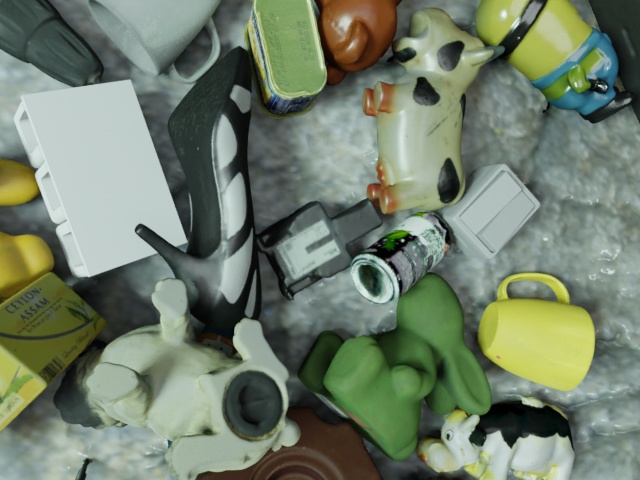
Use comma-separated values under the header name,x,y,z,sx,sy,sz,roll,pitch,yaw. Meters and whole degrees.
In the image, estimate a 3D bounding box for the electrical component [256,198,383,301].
name,x,y,z,sx,sy,sz,roll,pitch,yaw
electrical component,-0.001,-0.002,0.528,0.119,0.048,0.074,-34,99,-9

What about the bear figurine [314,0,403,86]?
name,x,y,z,sx,sy,sz,roll,pitch,yaw
bear figurine,0.043,-0.252,0.494,0.132,0.120,0.196,41,90,-7

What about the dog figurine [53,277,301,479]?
name,x,y,z,sx,sy,sz,roll,pitch,yaw
dog figurine,-0.124,0.134,0.452,0.172,0.190,0.121,45,51,-5

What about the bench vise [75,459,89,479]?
name,x,y,z,sx,sy,sz,roll,pitch,yaw
bench vise,-0.136,0.316,0.470,0.241,0.129,0.223,-11,103,8

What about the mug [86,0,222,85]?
name,x,y,z,sx,sy,sz,roll,pitch,yaw
mug,-0.129,-0.203,0.481,0.107,0.081,0.109,-49,119,-11

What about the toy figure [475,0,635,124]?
name,x,y,z,sx,sy,sz,roll,pitch,yaw
toy figure,0.239,-0.194,0.552,0.089,0.082,0.180,-46,103,-8

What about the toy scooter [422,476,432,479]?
name,x,y,z,sx,sy,sz,roll,pitch,yaw
toy scooter,0.124,0.286,0.502,0.135,0.184,0.075,31,104,-8

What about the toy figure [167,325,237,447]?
name,x,y,z,sx,sy,sz,roll,pitch,yaw
toy figure,-0.101,0.134,0.511,0.064,0.058,0.154,16,89,-21

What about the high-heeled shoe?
name,x,y,z,sx,sy,sz,roll,pitch,yaw
high-heeled shoe,-0.073,-0.049,0.487,0.145,0.086,0.249,42,56,-39

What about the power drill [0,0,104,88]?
name,x,y,z,sx,sy,sz,roll,pitch,yaw
power drill,-0.331,-0.162,0.440,0.207,0.086,0.232,-42,98,-3

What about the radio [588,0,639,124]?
name,x,y,z,sx,sy,sz,roll,pitch,yaw
radio,0.385,-0.242,0.581,0.131,0.073,0.229,-28,98,-9

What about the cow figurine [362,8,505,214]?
name,x,y,z,sx,sy,sz,roll,pitch,yaw
cow figurine,0.109,-0.126,0.526,0.127,0.085,0.194,-3,96,-13

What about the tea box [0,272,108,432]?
name,x,y,z,sx,sy,sz,roll,pitch,yaw
tea box,-0.263,0.114,0.428,0.169,0.098,0.068,-43,101,16

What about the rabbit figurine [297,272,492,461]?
name,x,y,z,sx,sy,sz,roll,pitch,yaw
rabbit figurine,0.092,0.113,0.520,0.159,0.121,0.170,43,69,-3

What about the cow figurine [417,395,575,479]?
name,x,y,z,sx,sy,sz,roll,pitch,yaw
cow figurine,0.187,0.208,0.566,0.167,0.068,0.098,14,84,-15

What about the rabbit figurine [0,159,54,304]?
name,x,y,z,sx,sy,sz,roll,pitch,yaw
rabbit figurine,-0.314,-0.010,0.435,0.162,0.122,0.173,-44,82,0

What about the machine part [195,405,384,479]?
name,x,y,z,sx,sy,sz,roll,pitch,yaw
machine part,-0.022,0.227,0.454,0.179,0.179,0.056,1,133,-11
